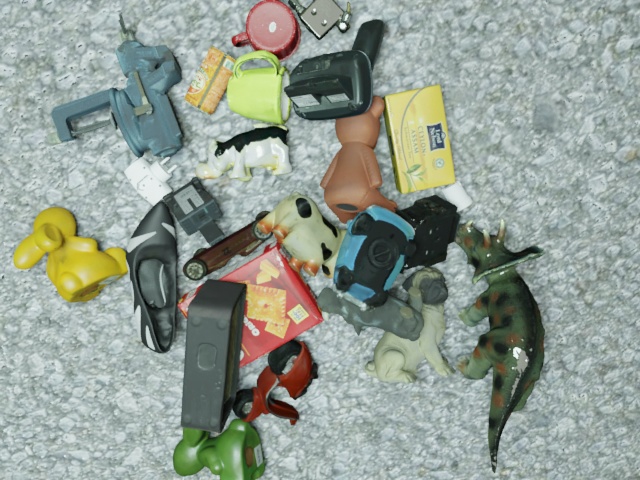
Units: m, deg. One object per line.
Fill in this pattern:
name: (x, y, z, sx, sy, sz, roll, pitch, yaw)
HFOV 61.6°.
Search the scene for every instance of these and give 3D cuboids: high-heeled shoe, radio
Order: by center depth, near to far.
radio: (-0.176, 0.191, 0.892, 0.073, 0.131, 0.229, 6, 103, 1)
high-heeled shoe: (-0.279, 0.069, 0.929, 0.086, 0.145, 0.248, -2, 115, -32)

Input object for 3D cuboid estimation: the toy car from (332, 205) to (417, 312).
toy car: (0.076, 0.031, 0.864, 0.109, 0.103, 0.161, 27, 80, -13)

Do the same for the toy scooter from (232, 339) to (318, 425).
toy scooter: (-0.066, 0.280, 1.010, 0.135, 0.075, 0.184, 41, 89, -25)

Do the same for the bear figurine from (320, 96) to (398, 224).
bear figurine: (0.068, -0.137, 0.926, 0.120, 0.131, 0.196, -3, 69, 33)

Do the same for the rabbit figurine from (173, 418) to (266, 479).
rabbit figurine: (-0.210, 0.401, 1.016, 0.170, 0.121, 0.159, -10, 97, 16)

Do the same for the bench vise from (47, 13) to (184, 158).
bench vise: (-0.340, -0.226, 0.888, 0.241, 0.129, 0.223, -20, 101, -4)

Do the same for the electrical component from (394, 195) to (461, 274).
electrical component: (0.183, -0.013, 0.933, 0.134, 0.058, 0.114, -18, 129, -30)

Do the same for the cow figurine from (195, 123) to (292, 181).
cow figurine: (-0.135, -0.151, 0.930, 0.167, 0.068, 0.098, -5, 95, -3)

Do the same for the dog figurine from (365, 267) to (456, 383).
dog figurine: (0.156, 0.153, 0.985, 0.172, 0.121, 0.190, -11, 89, -7)

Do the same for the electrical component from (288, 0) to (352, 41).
electrical component: (0.006, -0.383, 0.898, 0.078, 0.045, 0.102, -38, 99, 5)

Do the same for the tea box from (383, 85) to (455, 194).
tea box: (0.168, -0.173, 0.929, 0.098, 0.068, 0.169, -13, 100, 2)

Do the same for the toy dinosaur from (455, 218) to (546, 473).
toy dinosaur: (0.309, 0.150, 0.882, 0.131, 0.192, 0.405, 2, 57, -3)

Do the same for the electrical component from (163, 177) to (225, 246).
electrical component: (-0.211, -0.045, 0.923, 0.075, 0.047, 0.119, -31, 56, -7)

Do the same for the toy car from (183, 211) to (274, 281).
toy car: (-0.152, 0.011, 0.951, 0.202, 0.089, 0.053, -30, 100, 3)

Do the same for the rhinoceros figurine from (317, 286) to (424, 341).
rhinoceros figurine: (0.088, 0.116, 0.932, 0.191, 0.073, 0.112, 14, 133, 18)

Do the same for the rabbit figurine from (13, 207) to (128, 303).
rabbit figurine: (-0.447, 0.020, 0.932, 0.122, 0.162, 0.173, -32, 82, 17)

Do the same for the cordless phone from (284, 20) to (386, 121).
cordless phone: (0.030, -0.293, 0.894, 0.147, 0.088, 0.184, 2, 62, 35)

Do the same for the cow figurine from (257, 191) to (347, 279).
cow figurine: (-0.002, -0.003, 0.922, 0.127, 0.086, 0.194, -51, 123, -16)
